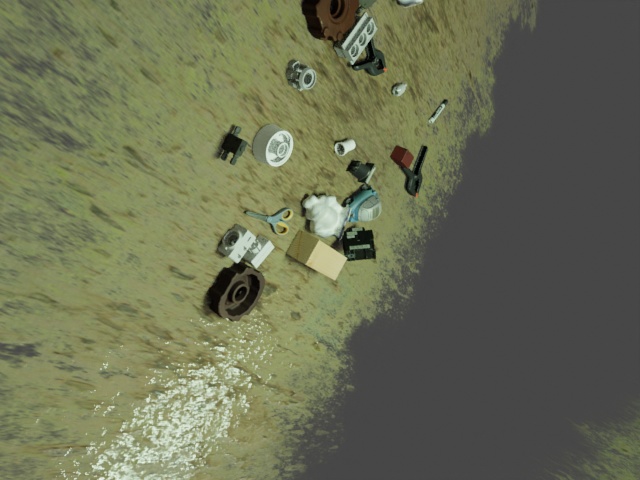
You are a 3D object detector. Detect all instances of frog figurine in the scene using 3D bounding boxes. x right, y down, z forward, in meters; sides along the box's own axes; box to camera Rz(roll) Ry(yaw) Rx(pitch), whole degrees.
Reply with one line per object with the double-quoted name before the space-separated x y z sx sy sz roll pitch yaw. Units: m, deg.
"frog figurine" 0.005 -0.083 1.644 0.158 0.124 0.136 23 104 -20

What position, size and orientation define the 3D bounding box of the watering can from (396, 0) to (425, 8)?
"watering can" 0.233 -0.765 1.472 0.349 0.105 0.220 -41 144 -7
